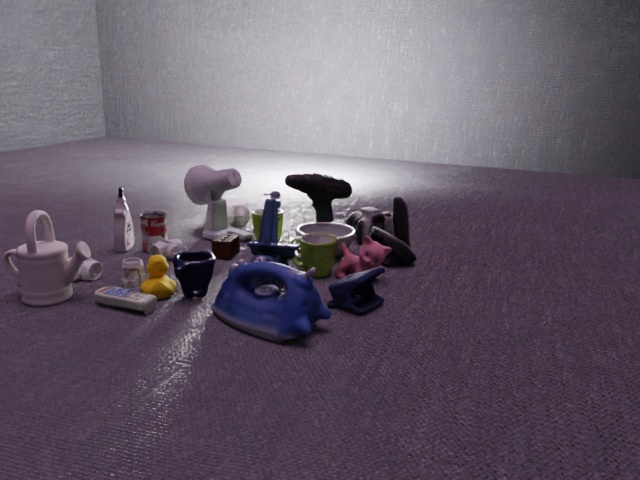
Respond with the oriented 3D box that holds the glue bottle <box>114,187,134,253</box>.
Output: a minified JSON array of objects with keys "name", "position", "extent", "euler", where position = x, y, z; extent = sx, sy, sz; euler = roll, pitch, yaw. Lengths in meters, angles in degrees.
[{"name":"glue bottle","position":[-0.533,-0.058,1.547],"extent":[0.037,0.173,0.078],"euler":[1,17,-2]}]

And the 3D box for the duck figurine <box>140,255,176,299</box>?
[{"name":"duck figurine","position":[-0.359,0.077,1.270],"extent":[0.078,0.086,0.104],"euler":[-3,18,-17]}]

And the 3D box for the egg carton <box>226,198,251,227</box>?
[{"name":"egg carton","position":[-0.287,-0.091,1.864],"extent":[0.107,0.069,0.149],"euler":[-7,19,-27]}]

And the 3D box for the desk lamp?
[{"name":"desk lamp","position":[-0.297,-0.113,1.685],"extent":[0.202,0.214,0.118],"euler":[14,21,35]}]

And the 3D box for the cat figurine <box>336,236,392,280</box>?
[{"name":"cat figurine","position":[0.105,0.041,1.386],"extent":[0.127,0.118,0.067],"euler":[11,19,28]}]

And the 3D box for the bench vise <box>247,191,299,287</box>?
[{"name":"bench vise","position":[-0.104,0.008,1.296],"extent":[0.121,0.220,0.207],"euler":[-1,17,-8]}]

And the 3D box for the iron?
[{"name":"iron","position":[-0.110,0.101,1.121],"extent":[0.257,0.141,0.119],"euler":[10,19,26]}]

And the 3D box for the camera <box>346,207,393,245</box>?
[{"name":"camera","position":[0.153,-0.054,1.735],"extent":[0.143,0.101,0.136],"euler":[-9,20,-31]}]

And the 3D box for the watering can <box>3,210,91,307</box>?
[{"name":"watering can","position":[-0.575,0.032,1.207],"extent":[0.173,0.194,0.100],"euler":[-5,18,-20]}]

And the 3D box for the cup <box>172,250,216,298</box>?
[{"name":"cup","position":[-0.279,0.082,1.246],"extent":[0.091,0.095,0.118],"euler":[7,17,16]}]

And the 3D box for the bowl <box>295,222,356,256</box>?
[{"name":"bowl","position":[0.014,0.006,1.568],"extent":[0.167,0.075,0.167],"euler":[2,17,0]}]

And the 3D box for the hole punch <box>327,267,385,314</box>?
[{"name":"hole punch","position":[0.077,0.099,1.237],"extent":[0.100,0.091,0.109],"euler":[14,20,34]}]

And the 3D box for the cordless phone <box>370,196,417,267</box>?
[{"name":"cordless phone","position":[0.195,-0.033,1.526],"extent":[0.094,0.185,0.147],"euler":[-7,19,-26]}]

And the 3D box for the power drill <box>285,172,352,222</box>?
[{"name":"power drill","position":[-0.006,-0.097,1.675],"extent":[0.230,0.208,0.075],"euler":[-12,21,-37]}]
